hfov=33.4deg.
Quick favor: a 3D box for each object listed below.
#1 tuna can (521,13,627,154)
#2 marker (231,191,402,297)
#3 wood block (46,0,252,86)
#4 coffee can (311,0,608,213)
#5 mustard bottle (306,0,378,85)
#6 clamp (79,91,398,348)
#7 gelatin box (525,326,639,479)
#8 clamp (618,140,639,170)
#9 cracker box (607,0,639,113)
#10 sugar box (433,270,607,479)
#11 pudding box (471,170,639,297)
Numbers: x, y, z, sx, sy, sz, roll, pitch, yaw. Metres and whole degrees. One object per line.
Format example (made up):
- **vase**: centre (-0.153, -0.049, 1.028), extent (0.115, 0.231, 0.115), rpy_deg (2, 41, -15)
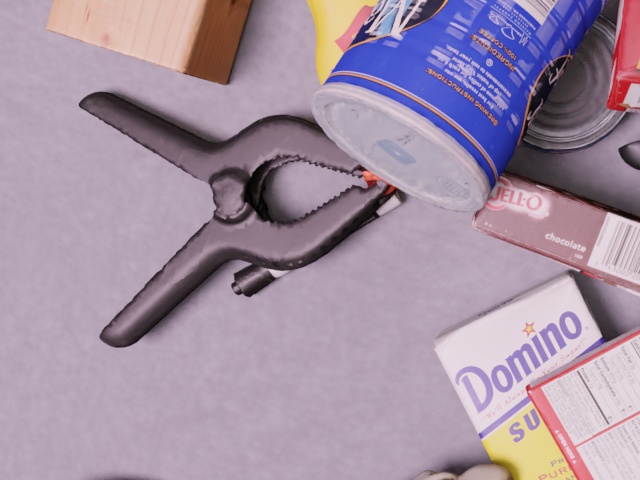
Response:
- **tuna can**: centre (0.140, -0.093, 0.622), extent (0.086, 0.033, 0.086), rpy_deg (1, 94, 11)
- **marker**: centre (-0.004, 0.001, 0.668), extent (0.121, 0.020, 0.020), rpy_deg (-32, 87, 12)
- **wood block**: centre (-0.077, -0.206, 0.633), extent (0.090, 0.090, 0.206), rpy_deg (19, 97, 10)
- **coffee can**: centre (0.075, -0.100, 0.549), extent (0.103, 0.103, 0.140), rpy_deg (31, 79, 8)
- **mustard bottle**: centre (0.041, -0.122, 0.629), extent (0.096, 0.058, 0.191), rpy_deg (-18, 90, 4)
- **clamp**: centre (-0.054, -0.015, 0.658), extent (0.210, 0.036, 0.164), rpy_deg (-1, 88, 17)
- **gelatin box**: centre (0.170, 0.092, 0.587), extent (0.089, 0.030, 0.073), rpy_deg (-30, 85, 8)
- **clamp**: centre (0.264, -0.083, 0.595), extent (0.171, 0.039, 0.120), rpy_deg (12, 94, 8)
- **cracker box**: centre (0.244, -0.166, 0.556), extent (0.164, 0.072, 0.213), rpy_deg (7, 81, 10)
- **sugar box**: centre (0.147, 0.116, 0.629), extent (0.093, 0.048, 0.176), rpy_deg (-28, 89, 12)
- **pudding box**: centre (0.144, -0.006, 0.599), extent (0.113, 0.090, 0.039), rpy_deg (23, 99, 9)
